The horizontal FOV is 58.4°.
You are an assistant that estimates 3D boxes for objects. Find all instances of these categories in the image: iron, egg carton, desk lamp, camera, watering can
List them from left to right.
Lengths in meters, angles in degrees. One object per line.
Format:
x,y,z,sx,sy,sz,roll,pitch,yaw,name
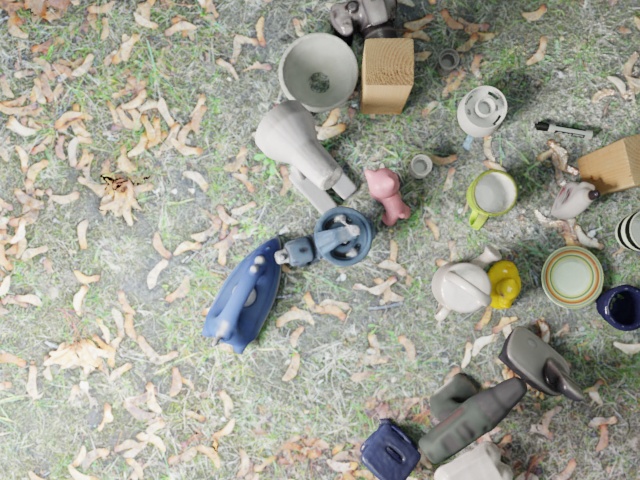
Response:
-0.152,0.105,1.171,0.118,0.141,0.258,26,89,3,iron
-0.021,-0.160,1.139,0.118,0.213,0.203,-43,87,0,desk lamp
0.104,-0.442,1.200,0.143,0.101,0.137,-18,88,1,camera
0.288,0.087,1.132,0.101,0.194,0.173,16,89,2,watering can
0.317,0.489,1.182,0.150,0.069,0.107,-31,88,1,egg carton

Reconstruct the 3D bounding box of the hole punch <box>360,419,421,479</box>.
0.144,0.439,1.177,0.108,0.091,0.101,42,90,3,hole punch

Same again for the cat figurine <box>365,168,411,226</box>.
0.142,-0.096,1.180,0.067,0.118,0.128,-29,88,1,cat figurine

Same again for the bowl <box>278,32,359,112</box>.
-0.002,-0.346,1.213,0.167,0.075,0.167,0,88,2,bowl

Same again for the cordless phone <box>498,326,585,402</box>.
0.441,0.248,1.127,0.147,0.185,0.094,36,90,3,cordless phone

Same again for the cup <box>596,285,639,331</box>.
0.620,0.133,1.171,0.117,0.095,0.092,-11,88,1,cup

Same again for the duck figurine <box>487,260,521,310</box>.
0.384,0.094,1.183,0.077,0.086,0.105,11,89,2,duck figurine

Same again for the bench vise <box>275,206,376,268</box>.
0.017,0.014,1.129,0.207,0.220,0.121,-36,87,0,bench vise

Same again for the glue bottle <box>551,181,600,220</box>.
0.516,-0.084,1.141,0.037,0.173,0.078,21,89,3,glue bottle

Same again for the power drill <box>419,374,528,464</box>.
0.285,0.330,1.118,0.229,0.208,0.075,-43,87,0,power drill

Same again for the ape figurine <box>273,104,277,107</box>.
-0.076,-0.251,1.204,0.076,0.092,0.078,13,89,2,ape figurine
